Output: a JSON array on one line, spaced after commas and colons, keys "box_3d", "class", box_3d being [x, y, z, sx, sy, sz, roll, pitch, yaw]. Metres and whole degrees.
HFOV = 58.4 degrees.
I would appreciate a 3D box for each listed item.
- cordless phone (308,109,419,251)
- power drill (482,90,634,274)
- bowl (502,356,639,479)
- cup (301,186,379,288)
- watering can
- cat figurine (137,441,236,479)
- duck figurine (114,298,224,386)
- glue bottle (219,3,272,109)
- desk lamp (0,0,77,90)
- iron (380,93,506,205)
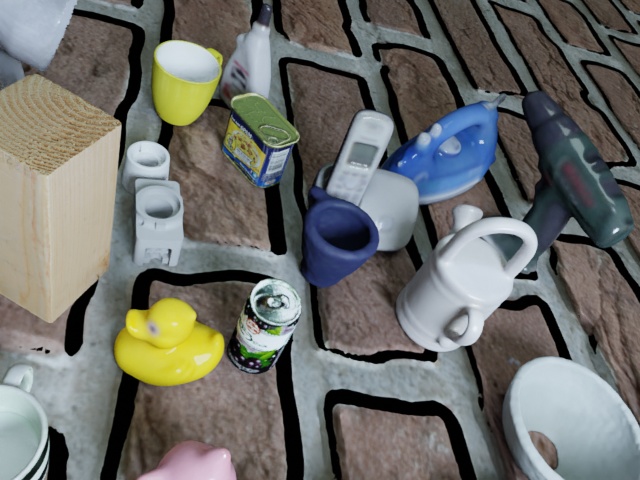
[{"box_3d": [0.072, -0.074, 0.722, 0.148, 0.185, 0.094, 7, 49, -19], "class": "cordless phone"}, {"box_3d": [0.313, -0.062, 0.804, 0.076, 0.208, 0.229, -15, 59, -33], "class": "power drill"}, {"box_3d": [0.266, 0.219, 0.633, 0.168, 0.074, 0.167, 13, 47, -14], "class": "bowl"}, {"box_3d": [0.006, 0.002, 0.689, 0.092, 0.095, 0.117, -13, 58, -32], "class": "cup"}, {"box_3d": [0.169, 0.034, 0.666, 0.101, 0.194, 0.172, -2, 52, -25], "class": "watering can"}, {"box_3d": [-0.081, 0.206, 0.458, 0.128, 0.117, 0.067, 24, 46, -4], "class": "cat figurine"}, {"box_3d": [-0.141, 0.090, 0.552, 0.105, 0.086, 0.077, 9, 48, -17], "class": "duck figurine"}, {"box_3d": [-0.096, -0.256, 0.812, 0.078, 0.173, 0.037, 43, 48, 15], "class": "glue bottle"}, {"box_3d": [-0.375, -0.235, 0.640, 0.203, 0.213, 0.118, 12, 47, -14], "class": "desk lamp"}, {"box_3d": [0.184, -0.143, 0.863, 0.259, 0.141, 0.118, -27, 66, -39], "class": "iron"}]
